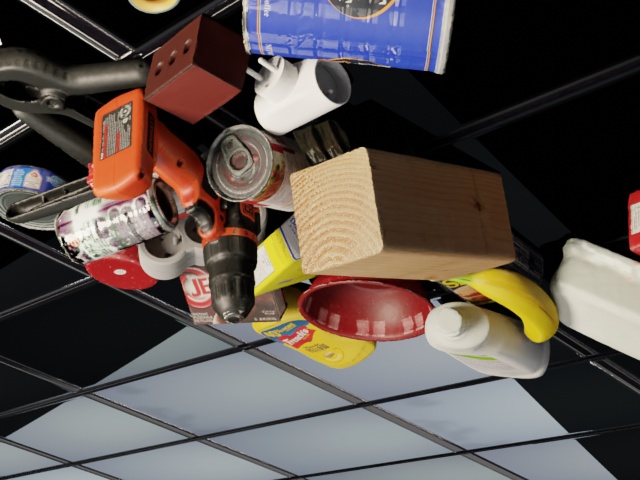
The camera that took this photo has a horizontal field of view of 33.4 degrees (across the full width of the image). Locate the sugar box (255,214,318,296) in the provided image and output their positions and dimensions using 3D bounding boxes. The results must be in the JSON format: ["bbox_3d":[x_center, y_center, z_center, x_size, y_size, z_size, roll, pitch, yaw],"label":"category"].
[{"bbox_3d":[-0.007,0.002,1.101,0.093,0.048,0.176,-18,169,-32],"label":"sugar box"}]

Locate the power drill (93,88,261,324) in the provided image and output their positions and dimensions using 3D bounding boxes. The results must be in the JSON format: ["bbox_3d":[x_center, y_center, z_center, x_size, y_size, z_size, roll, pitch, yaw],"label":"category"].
[{"bbox_3d":[-0.121,-0.034,0.951,0.057,0.184,0.187,-23,144,22],"label":"power drill"}]

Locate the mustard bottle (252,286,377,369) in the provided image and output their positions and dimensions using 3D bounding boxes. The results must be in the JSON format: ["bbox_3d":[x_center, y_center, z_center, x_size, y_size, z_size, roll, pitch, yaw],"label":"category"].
[{"bbox_3d":[-0.026,0.100,1.315,0.191,0.058,0.096,29,145,-33],"label":"mustard bottle"}]

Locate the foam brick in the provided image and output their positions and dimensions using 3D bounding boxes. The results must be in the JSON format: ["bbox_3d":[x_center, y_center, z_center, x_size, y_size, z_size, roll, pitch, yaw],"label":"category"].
[{"bbox_3d":[-0.102,-0.141,0.891,0.051,0.053,0.078,27,146,-31],"label":"foam brick"}]

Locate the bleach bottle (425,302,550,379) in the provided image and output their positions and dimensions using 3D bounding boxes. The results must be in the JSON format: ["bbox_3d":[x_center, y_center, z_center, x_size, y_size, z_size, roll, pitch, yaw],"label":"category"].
[{"bbox_3d":[0.185,0.109,1.197,0.103,0.068,0.250,1,168,23],"label":"bleach bottle"}]

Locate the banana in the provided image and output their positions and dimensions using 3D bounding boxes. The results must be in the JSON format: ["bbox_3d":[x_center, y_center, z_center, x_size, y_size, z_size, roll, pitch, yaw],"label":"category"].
[{"bbox_3d":[0.209,0.067,1.105,0.070,0.037,0.197,14,164,42],"label":"banana"}]

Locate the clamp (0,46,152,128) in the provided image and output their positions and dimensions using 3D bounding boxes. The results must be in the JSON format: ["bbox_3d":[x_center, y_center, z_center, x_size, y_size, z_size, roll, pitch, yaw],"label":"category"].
[{"bbox_3d":[-0.225,-0.139,0.944,0.171,0.039,0.120,12,146,-23],"label":"clamp"}]

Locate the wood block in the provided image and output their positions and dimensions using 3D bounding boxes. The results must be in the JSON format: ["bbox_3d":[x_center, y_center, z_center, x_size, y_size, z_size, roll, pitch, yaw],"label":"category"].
[{"bbox_3d":[0.079,-0.018,0.958,0.090,0.091,0.205,-18,165,39],"label":"wood block"}]

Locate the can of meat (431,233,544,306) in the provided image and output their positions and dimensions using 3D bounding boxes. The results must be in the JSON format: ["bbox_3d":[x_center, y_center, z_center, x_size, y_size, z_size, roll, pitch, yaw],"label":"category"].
[{"bbox_3d":[0.174,0.026,1.128,0.102,0.057,0.083,-15,147,38],"label":"can of meat"}]

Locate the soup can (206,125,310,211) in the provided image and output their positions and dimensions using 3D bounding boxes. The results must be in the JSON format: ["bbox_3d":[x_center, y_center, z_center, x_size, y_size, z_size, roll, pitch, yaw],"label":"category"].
[{"bbox_3d":[-0.048,-0.063,0.971,0.069,0.068,0.102,-7,173,26],"label":"soup can"}]

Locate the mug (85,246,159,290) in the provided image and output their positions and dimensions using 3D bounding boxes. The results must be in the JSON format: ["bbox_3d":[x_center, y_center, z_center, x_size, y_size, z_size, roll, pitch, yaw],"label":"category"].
[{"bbox_3d":[-0.195,0.005,1.157,0.117,0.081,0.093,16,151,-15],"label":"mug"}]

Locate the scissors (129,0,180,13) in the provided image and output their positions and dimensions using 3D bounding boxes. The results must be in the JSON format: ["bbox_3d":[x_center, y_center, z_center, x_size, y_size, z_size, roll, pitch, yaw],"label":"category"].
[{"bbox_3d":[-0.093,-0.215,0.790,0.202,0.016,0.096,-8,150,27],"label":"scissors"}]

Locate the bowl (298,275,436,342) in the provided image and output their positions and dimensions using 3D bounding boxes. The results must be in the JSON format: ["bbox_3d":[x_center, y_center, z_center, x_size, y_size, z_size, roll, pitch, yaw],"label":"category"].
[{"bbox_3d":[0.057,0.061,1.223,0.162,0.055,0.162,6,152,3],"label":"bowl"}]

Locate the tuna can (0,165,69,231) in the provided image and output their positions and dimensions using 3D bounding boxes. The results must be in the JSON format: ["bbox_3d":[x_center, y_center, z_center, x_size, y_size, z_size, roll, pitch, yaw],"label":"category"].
[{"bbox_3d":[-0.306,-0.045,1.143,0.086,0.033,0.086,6,152,3],"label":"tuna can"}]

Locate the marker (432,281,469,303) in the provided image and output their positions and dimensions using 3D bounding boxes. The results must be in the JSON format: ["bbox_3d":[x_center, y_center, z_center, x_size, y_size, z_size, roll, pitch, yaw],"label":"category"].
[{"bbox_3d":[0.139,0.045,1.211,0.020,0.020,0.121,-16,144,38],"label":"marker"}]

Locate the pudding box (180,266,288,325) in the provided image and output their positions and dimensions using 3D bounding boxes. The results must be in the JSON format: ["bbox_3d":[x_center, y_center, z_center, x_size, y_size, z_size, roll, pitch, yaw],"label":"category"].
[{"bbox_3d":[-0.101,0.049,1.223,0.114,0.039,0.090,-4,119,18],"label":"pudding box"}]

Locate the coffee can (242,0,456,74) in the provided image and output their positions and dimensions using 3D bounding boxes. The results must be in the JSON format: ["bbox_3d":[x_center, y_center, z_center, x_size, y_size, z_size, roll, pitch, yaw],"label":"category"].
[{"bbox_3d":[0.023,-0.174,0.744,0.140,0.103,0.103,6,152,3],"label":"coffee can"}]

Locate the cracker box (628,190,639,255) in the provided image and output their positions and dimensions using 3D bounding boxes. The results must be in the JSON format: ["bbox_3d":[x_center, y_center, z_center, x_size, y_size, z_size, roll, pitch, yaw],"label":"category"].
[{"bbox_3d":[0.413,-0.024,0.957,0.164,0.072,0.214,24,147,-31],"label":"cracker box"}]

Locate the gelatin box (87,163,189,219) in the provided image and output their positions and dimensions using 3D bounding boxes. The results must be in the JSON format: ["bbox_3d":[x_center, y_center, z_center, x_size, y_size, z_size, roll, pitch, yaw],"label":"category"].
[{"bbox_3d":[-0.171,-0.051,1.032,0.073,0.030,0.089,-22,132,13],"label":"gelatin box"}]

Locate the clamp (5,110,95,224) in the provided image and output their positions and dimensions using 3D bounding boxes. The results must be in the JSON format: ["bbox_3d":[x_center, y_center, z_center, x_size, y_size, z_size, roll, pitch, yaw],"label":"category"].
[{"bbox_3d":[-0.214,-0.059,1.069,0.209,0.036,0.165,12,138,-17],"label":"clamp"}]
